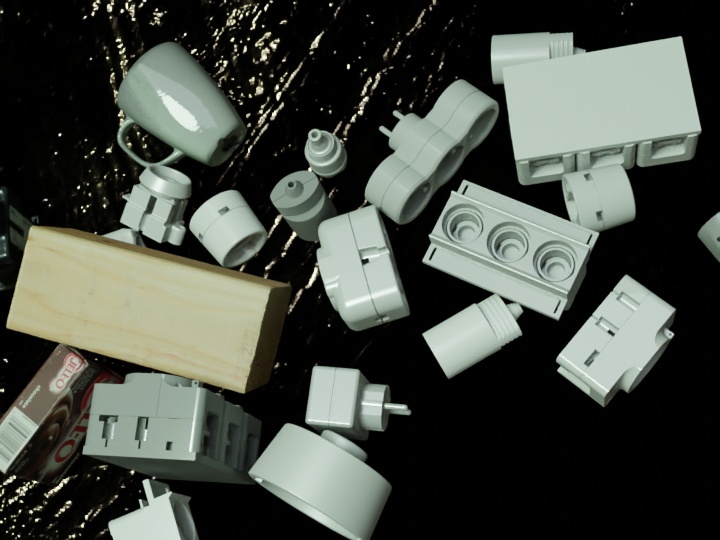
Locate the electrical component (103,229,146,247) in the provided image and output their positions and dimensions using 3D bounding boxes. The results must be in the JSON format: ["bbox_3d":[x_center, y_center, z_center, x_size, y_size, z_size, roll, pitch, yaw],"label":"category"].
[{"bbox_3d":[-0.228,-0.011,0.978,0.062,0.043,0.043,-18,69,7],"label":"electrical component"}]

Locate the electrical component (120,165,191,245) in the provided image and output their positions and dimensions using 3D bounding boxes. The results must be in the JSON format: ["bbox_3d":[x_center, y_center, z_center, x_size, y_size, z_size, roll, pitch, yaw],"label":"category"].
[{"bbox_3d":[-0.182,-0.062,0.974,0.066,0.048,0.055,27,109,11],"label":"electrical component"}]

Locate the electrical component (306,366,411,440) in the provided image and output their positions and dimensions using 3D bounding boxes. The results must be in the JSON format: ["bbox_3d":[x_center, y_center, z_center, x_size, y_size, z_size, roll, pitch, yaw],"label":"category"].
[{"bbox_3d":[0.003,0.111,0.875,0.077,0.065,0.047,4,73,13],"label":"electrical component"}]

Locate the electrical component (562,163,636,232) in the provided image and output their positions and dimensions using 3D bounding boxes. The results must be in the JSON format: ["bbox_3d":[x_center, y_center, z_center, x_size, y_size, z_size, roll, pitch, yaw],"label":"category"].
[{"bbox_3d":[0.199,-0.059,0.897,0.047,0.055,0.055,-15,69,3],"label":"electrical component"}]

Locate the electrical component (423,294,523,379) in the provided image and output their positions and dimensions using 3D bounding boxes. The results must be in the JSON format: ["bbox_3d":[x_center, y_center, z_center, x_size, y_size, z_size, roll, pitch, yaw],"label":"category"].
[{"bbox_3d":[0.097,0.051,0.887,0.081,0.043,0.043,-30,68,1],"label":"electrical component"}]

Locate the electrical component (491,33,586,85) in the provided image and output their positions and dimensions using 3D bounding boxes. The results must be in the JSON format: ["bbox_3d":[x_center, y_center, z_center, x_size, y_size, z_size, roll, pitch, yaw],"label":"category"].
[{"bbox_3d":[0.159,-0.188,0.955,0.081,0.043,0.043,-1,71,12],"label":"electrical component"}]

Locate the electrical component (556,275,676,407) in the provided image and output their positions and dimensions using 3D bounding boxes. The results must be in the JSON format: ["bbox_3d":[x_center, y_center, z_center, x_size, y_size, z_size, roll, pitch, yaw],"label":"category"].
[{"bbox_3d":[0.207,0.059,0.856,0.056,0.050,0.089,38,83,21],"label":"electrical component"}]

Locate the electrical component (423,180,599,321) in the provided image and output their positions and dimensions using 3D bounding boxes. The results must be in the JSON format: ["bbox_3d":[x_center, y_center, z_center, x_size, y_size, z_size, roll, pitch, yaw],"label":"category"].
[{"bbox_3d":[0.125,-0.014,0.892,0.121,0.063,0.078,24,78,19],"label":"electrical component"}]

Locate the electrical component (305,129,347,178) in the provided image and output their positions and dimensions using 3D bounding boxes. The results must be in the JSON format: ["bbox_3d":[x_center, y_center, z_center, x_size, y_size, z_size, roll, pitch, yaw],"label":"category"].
[{"bbox_3d":[-0.033,-0.107,0.959,0.035,0.061,0.035,-4,71,11],"label":"electrical component"}]

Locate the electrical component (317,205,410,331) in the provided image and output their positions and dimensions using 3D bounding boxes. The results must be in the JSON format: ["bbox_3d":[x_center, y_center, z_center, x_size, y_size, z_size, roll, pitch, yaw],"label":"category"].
[{"bbox_3d":[0.000,0.000,0.919,0.059,0.053,0.095,-18,69,6],"label":"electrical component"}]

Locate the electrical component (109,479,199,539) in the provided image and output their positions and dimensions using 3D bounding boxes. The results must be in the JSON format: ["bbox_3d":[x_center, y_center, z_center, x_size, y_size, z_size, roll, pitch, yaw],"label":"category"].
[{"bbox_3d":[-0.170,0.218,0.889,0.064,0.042,0.081,-23,68,6],"label":"electrical component"}]

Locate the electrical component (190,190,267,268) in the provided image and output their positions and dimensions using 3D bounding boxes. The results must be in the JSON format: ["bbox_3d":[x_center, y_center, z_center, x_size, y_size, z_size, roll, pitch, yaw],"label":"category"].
[{"bbox_3d":[-0.116,-0.035,0.957,0.055,0.055,0.047,-39,72,-2],"label":"electrical component"}]

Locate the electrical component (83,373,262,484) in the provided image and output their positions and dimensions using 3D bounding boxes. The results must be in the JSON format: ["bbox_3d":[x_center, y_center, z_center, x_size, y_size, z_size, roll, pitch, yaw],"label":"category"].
[{"bbox_3d":[-0.143,0.128,0.855,0.089,0.150,0.061,1,73,12],"label":"electrical component"}]

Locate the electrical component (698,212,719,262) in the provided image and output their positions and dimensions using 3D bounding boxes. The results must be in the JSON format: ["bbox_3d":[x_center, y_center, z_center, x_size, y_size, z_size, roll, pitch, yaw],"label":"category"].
[{"bbox_3d":[0.327,-0.022,0.862,0.079,0.043,0.077,-33,68,-1],"label":"electrical component"}]

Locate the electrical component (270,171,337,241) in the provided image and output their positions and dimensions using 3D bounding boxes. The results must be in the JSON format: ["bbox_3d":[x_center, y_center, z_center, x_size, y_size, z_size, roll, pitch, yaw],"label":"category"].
[{"bbox_3d":[-0.049,-0.059,0.935,0.043,0.081,0.043,-4,71,11],"label":"electrical component"}]

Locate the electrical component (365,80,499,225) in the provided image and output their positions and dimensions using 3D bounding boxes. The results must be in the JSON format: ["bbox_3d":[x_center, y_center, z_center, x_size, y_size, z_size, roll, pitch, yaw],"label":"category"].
[{"bbox_3d":[0.051,-0.113,0.947,0.074,0.052,0.138,38,83,21],"label":"electrical component"}]

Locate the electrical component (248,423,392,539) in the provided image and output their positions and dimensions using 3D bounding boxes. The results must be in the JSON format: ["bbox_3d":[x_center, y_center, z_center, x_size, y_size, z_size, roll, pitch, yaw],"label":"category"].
[{"bbox_3d":[-0.026,0.161,0.844,0.108,0.108,0.060,26,73,19],"label":"electrical component"}]

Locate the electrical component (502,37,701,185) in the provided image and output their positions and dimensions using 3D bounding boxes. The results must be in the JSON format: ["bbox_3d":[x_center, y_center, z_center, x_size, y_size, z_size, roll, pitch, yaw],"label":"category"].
[{"bbox_3d":[0.203,-0.132,0.916,0.150,0.061,0.089,-8,70,9],"label":"electrical component"}]
